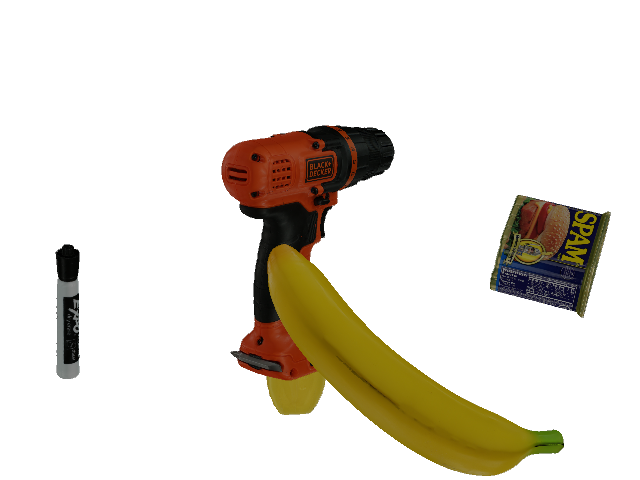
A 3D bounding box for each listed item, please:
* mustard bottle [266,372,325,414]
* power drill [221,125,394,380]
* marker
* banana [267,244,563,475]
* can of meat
[{"bbox_3d":[-0.033,0.089,1.105,0.058,0.096,0.191,-3,27,-6],"label":"mustard bottle"},{"bbox_3d":[-0.006,0.004,0.837,0.057,0.188,0.184,10,15,39],"label":"power drill"},{"bbox_3d":[-0.207,0.059,0.876,0.020,0.121,0.020,5,26,-3],"label":"marker"},{"bbox_3d":[0.034,0.069,0.576,0.198,0.037,0.069,36,22,18],"label":"banana"},{"bbox_3d":[0.203,0.010,0.943,0.084,0.057,0.102,14,46,16],"label":"can of meat"}]
